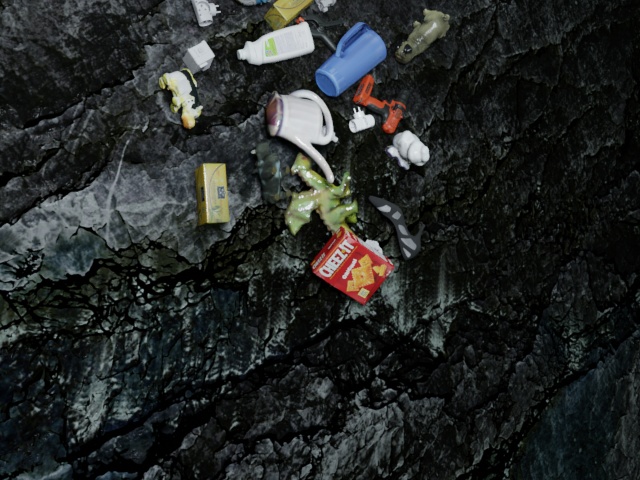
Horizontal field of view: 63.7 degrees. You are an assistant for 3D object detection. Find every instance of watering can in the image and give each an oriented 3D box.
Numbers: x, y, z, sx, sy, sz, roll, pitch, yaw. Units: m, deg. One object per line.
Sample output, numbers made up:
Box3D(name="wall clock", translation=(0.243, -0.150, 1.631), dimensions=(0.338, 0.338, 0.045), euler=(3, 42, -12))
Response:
Box3D(name="watering can", translation=(-0.057, -0.338, 1.591), dimensions=(0.224, 0.102, 0.355), euler=(7, 59, -23))

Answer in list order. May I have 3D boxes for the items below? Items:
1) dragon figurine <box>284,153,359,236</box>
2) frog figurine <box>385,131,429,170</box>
Box3D(name="dragon figurine", translation=(0.005, -0.083, 1.641), dimensions=(0.243, 0.122, 0.408), euler=(-13, 96, -10))
Box3D(name="frog figurine", translation=(0.322, -0.315, 1.774), dimensions=(0.124, 0.158, 0.136), euler=(-37, 102, -26))
